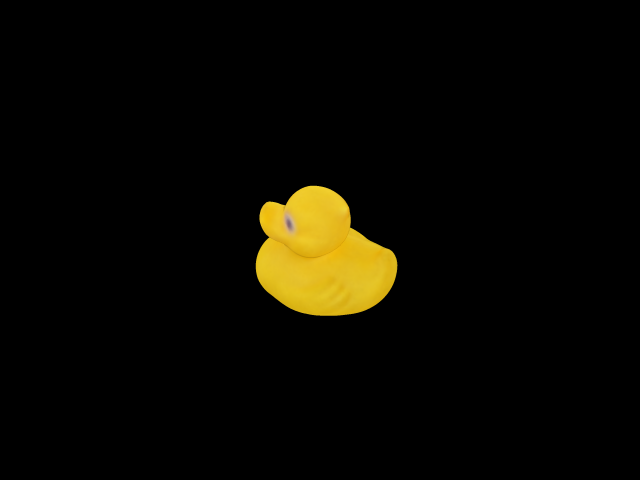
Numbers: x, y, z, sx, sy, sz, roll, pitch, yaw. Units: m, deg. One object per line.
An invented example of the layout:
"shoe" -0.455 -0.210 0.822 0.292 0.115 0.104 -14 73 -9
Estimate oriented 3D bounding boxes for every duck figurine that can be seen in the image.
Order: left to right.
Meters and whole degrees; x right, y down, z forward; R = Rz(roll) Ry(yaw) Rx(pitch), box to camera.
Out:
"duck figurine" 0.004 0.001 0.400 0.104 0.086 0.077 12 50 10
